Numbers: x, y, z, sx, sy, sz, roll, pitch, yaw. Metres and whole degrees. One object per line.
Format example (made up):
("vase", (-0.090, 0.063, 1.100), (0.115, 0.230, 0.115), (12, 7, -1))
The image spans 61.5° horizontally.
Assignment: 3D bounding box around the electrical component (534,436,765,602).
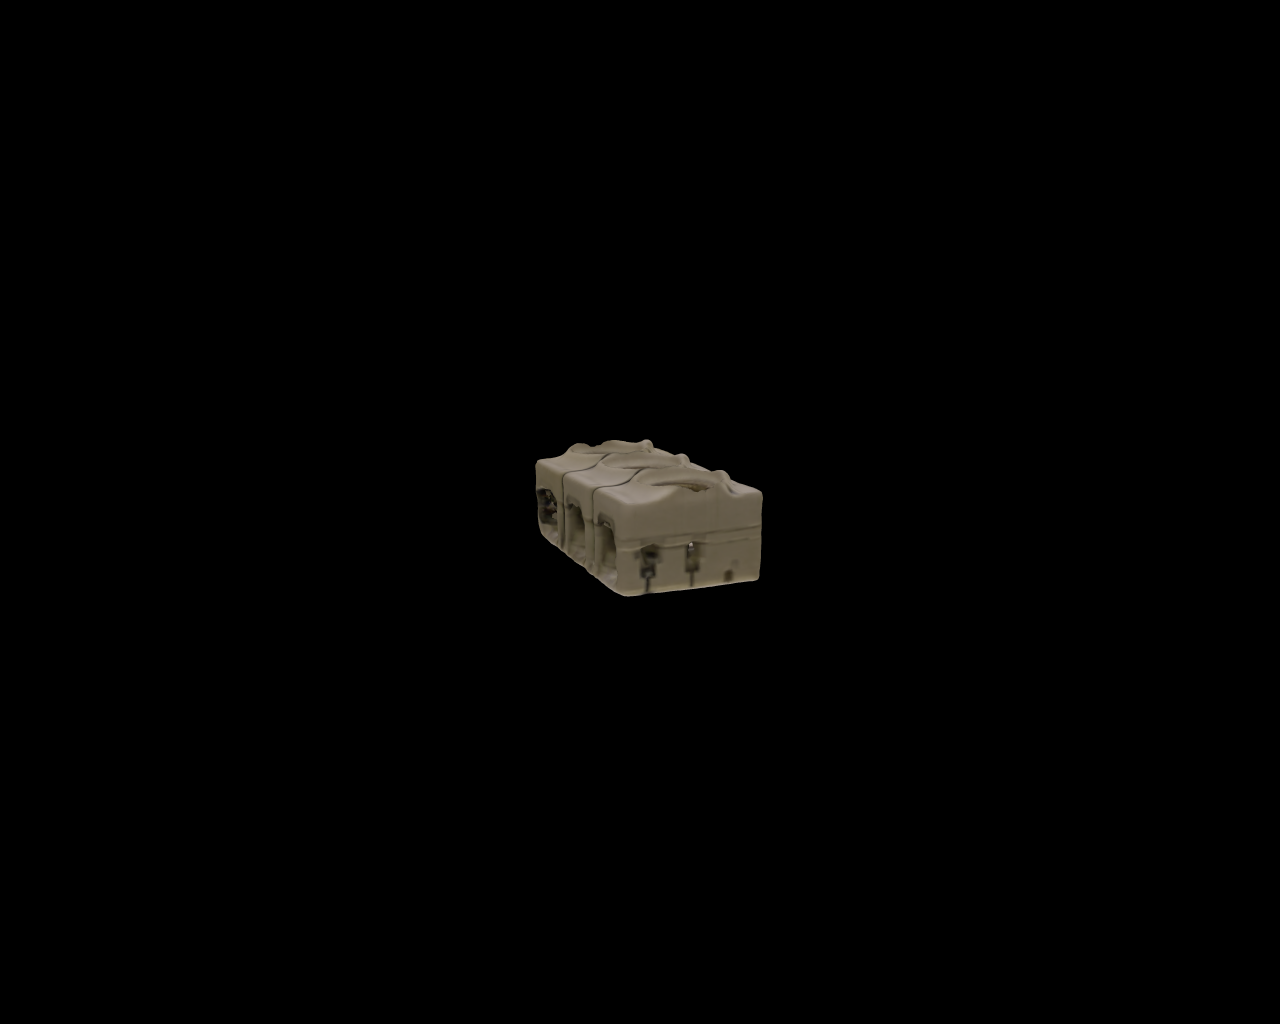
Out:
("electrical component", (0.001, -0.003, 0.650), (0.090, 0.061, 0.150), (-6, 15, -23))
